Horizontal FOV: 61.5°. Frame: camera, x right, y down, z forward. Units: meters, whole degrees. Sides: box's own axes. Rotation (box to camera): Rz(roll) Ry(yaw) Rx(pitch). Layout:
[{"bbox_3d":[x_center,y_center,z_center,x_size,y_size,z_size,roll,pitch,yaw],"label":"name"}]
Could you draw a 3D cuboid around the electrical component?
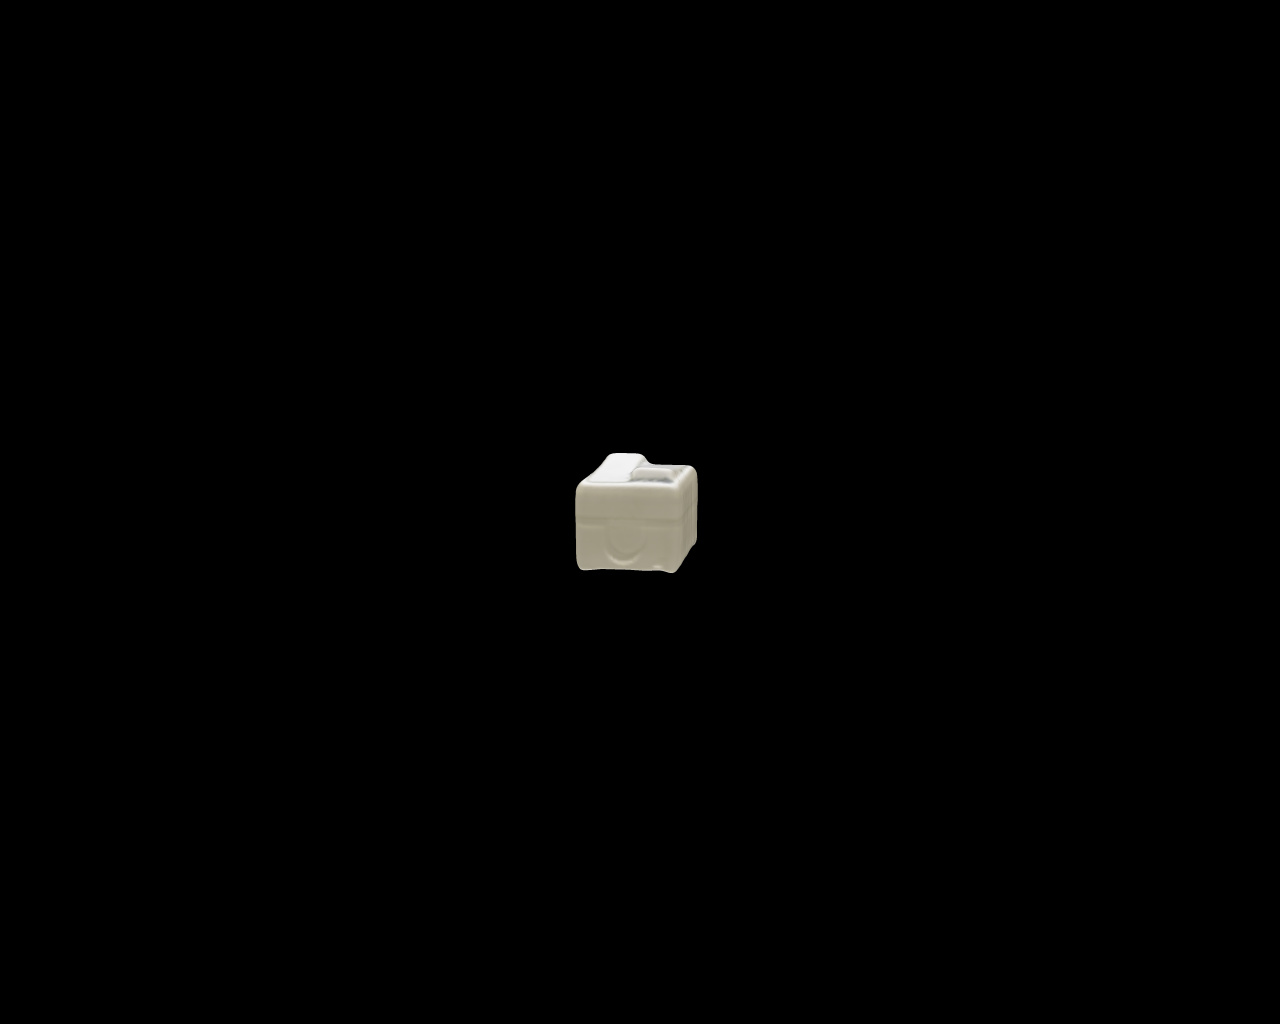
[{"bbox_3d":[0.001,-0.003,0.650,0.062,0.061,0.096,2,12,11],"label":"electrical component"}]
